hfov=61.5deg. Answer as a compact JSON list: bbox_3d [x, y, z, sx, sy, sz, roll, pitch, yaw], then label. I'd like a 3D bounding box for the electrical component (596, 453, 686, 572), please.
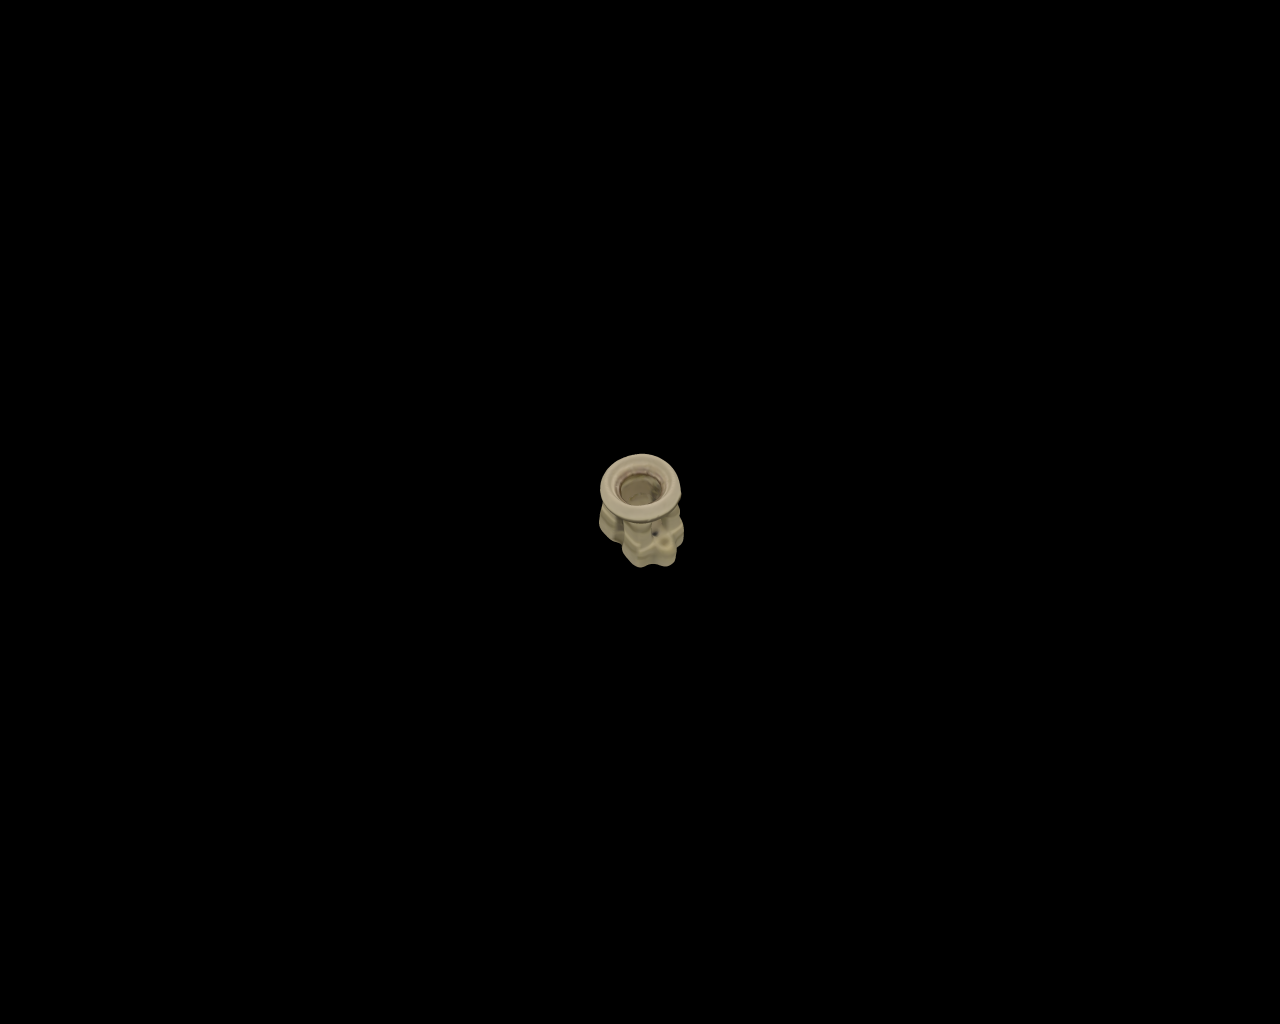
[{"bbox_3d":[0.001,-0.003,0.650,0.048,0.066,0.055,-32,-32,-22],"label":"electrical component"}]
